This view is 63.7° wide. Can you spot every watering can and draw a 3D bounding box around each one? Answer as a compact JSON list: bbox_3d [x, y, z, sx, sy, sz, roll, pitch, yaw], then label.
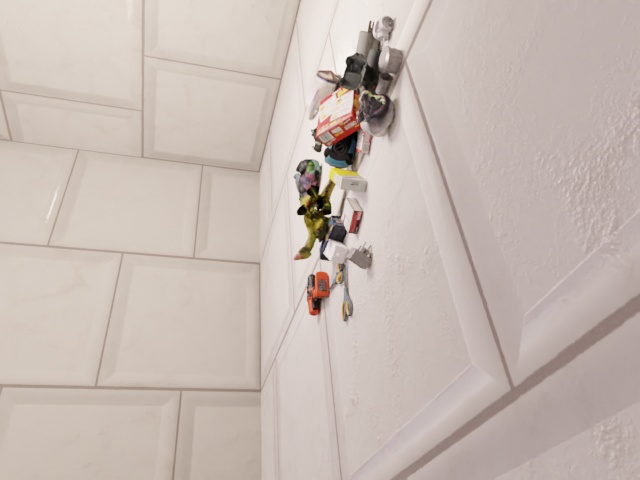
[{"bbox_3d":[0.007,-0.645,2.279,0.354,0.104,0.221,-69,4,-67],"label":"watering can"}]

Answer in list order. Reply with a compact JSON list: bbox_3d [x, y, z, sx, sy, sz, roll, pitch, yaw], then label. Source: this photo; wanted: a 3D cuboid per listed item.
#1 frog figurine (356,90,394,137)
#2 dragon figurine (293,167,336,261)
[{"bbox_3d":[0.179,-0.378,1.598,0.157,0.122,0.140,43,-146,-62],"label":"frog figurine"},{"bbox_3d":[0.006,-0.101,2.002,0.415,0.123,0.239,-61,-14,-17],"label":"dragon figurine"}]
